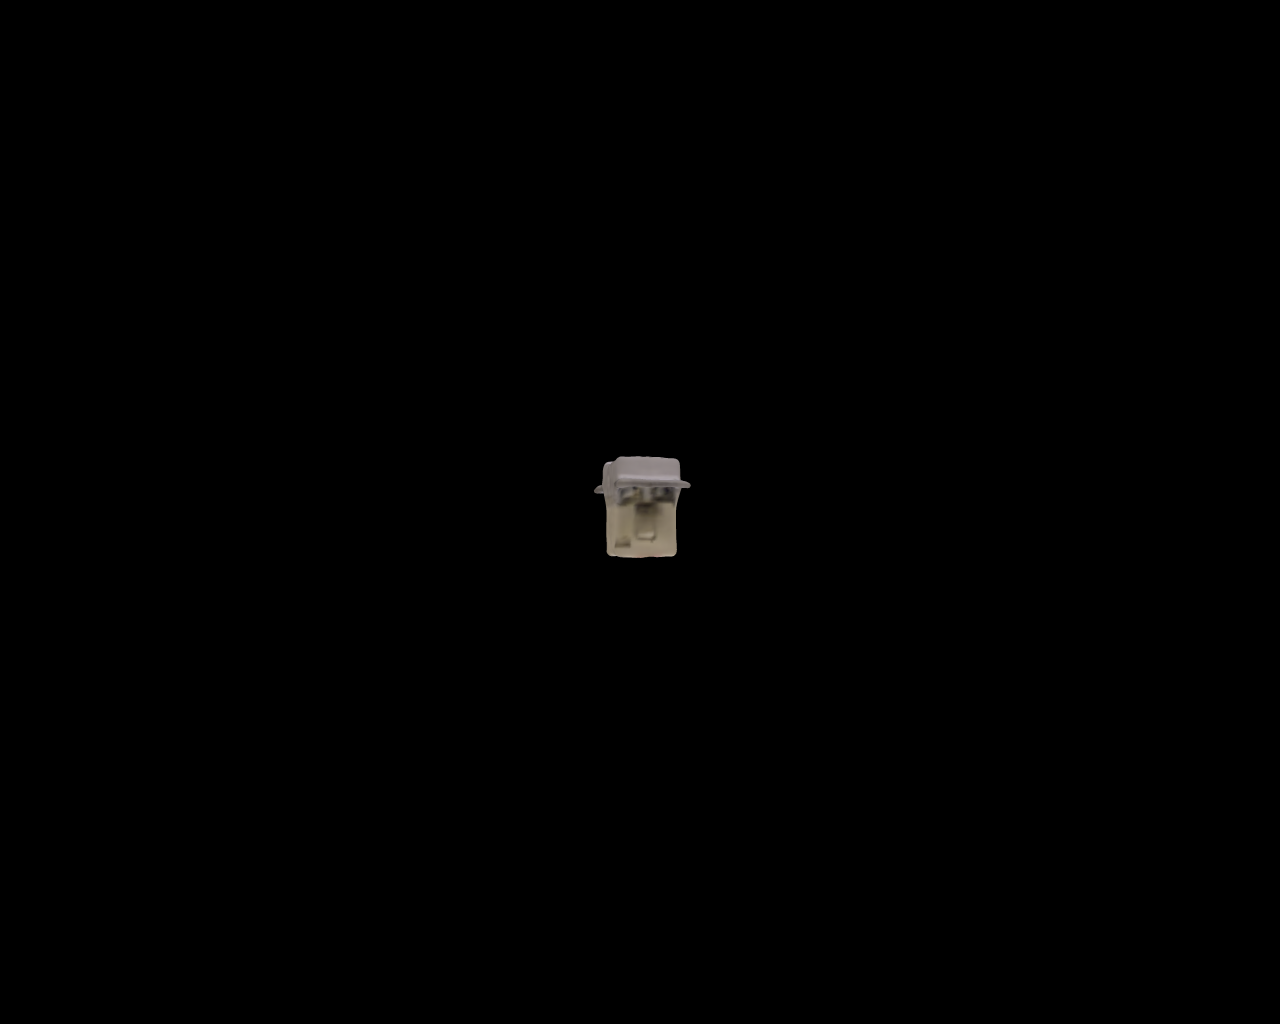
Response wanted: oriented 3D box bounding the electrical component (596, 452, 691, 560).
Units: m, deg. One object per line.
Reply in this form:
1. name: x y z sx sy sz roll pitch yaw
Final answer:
1. electrical component: 0.001 -0.003 0.650 0.042 0.063 0.081 0 -2 -11
